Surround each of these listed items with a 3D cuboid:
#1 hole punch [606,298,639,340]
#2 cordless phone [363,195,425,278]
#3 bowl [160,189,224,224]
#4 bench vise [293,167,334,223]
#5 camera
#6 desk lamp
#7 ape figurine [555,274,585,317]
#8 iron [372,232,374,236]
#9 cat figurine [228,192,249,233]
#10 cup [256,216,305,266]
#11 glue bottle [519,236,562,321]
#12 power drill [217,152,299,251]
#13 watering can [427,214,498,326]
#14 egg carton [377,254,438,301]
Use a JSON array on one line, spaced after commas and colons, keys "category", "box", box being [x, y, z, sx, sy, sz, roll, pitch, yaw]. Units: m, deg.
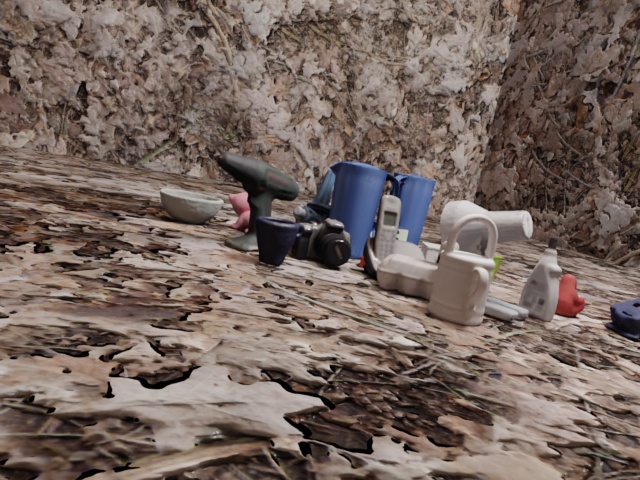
[{"category": "hole punch", "box": [0.670, 0.159, 1.196, 0.101, 0.091, 0.108, 11, 8, -5]}, {"category": "cordless phone", "box": [0.178, -0.002, 1.290, 0.148, 0.185, 0.094, 7, 9, -26]}, {"category": "bowl", "box": [-0.344, -0.084, 1.516, 0.167, 0.075, 0.167, 11, 8, -1]}, {"category": "bench vise", "box": [0.013, -0.094, 1.565, 0.121, 0.220, 0.208, 13, 8, 15]}, {"category": "camera", "box": [0.012, 0.005, 1.310, 0.143, 0.101, 0.136, 9, 8, -15]}, {"category": "desk lamp", "box": [0.336, 0.033, 1.164, 0.202, 0.213, 0.118, 18, 10, 38]}, {"category": "ape figurine", "box": [0.553, 0.122, 1.284, 0.076, 0.092, 0.077, 4, 11, -42]}, {"category": "iron", "box": [0.133, -0.055, 1.743, 0.119, 0.141, 0.258, 10, 8, -7]}, {"category": "cat figurine", "box": [-0.195, -0.082, 1.559, 0.127, 0.118, 0.067, 18, 11, 39]}, {"category": "cup", "box": [-0.085, 0.005, 1.196, 0.118, 0.095, 0.091, 3, 11, -44]}, {"category": "glue bottle", "box": [0.468, 0.077, 1.191, 0.037, 0.173, 0.078, 7, 9, -30]}, {"category": "power drill", "box": [-0.150, -0.082, 1.300, 0.075, 0.208, 0.230, 19, 11, 41]}, {"category": "watering can", "box": [0.260, 0.046, 1.040, 0.101, 0.194, 0.172, 6, 10, -33]}, {"category": "egg carton", "box": [0.193, 0.076, 1.183, 0.150, 0.069, 0.107, 13, 8, 13]}]
